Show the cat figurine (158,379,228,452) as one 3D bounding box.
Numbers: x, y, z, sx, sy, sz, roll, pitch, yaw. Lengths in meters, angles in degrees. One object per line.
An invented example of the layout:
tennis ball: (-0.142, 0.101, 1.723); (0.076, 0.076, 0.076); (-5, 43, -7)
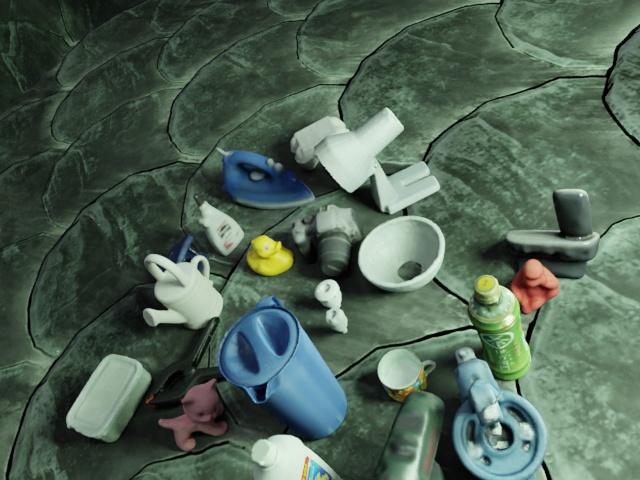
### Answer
cat figurine: (-0.224, 0.306, 1.017); (0.128, 0.118, 0.067); (-28, 44, 3)

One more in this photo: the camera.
camera: (0.011, 0.004, 1.172); (0.143, 0.101, 0.137); (-15, 46, 16)

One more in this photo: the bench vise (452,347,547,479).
bench vise: (0.214, 0.230, 0.776); (0.121, 0.220, 0.206); (-35, 44, -4)

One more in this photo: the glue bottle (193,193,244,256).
glue bottle: (-0.239, -0.043, 1.295); (0.037, 0.174, 0.078); (17, 61, 38)

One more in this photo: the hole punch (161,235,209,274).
hole punch: (-0.325, 0.055, 1.314); (0.100, 0.091, 0.108); (-7, 49, 23)

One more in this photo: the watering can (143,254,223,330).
watering can: (-0.292, 0.102, 1.180); (0.100, 0.195, 0.173); (-9, 48, 22)

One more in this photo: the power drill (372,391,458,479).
power drill: (0.127, 0.327, 0.744); (0.075, 0.209, 0.230); (-1, 51, 28)

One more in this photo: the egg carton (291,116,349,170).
egg carton: (0.001, -0.242, 1.419); (0.150, 0.070, 0.107); (-28, 44, 3)

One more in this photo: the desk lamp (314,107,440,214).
desk lamp: (0.115, -0.159, 1.180); (0.203, 0.214, 0.117); (-27, 44, 4)

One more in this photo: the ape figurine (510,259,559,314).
ape figurine: (0.350, 0.067, 0.941); (0.077, 0.092, 0.076); (-1, 51, 28)

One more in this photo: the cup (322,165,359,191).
cup: (0.066, -0.148, 1.282); (0.091, 0.095, 0.117); (-32, 44, -1)

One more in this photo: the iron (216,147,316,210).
iron: (-0.136, -0.159, 1.367); (0.257, 0.142, 0.119); (13, 59, 36)

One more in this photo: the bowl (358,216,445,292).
bowl: (0.160, 0.039, 1.080); (0.167, 0.075, 0.167); (-15, 46, 16)

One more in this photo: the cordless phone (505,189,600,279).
cordless phone: (0.377, -0.026, 0.942); (0.147, 0.186, 0.094); (0, 52, 28)

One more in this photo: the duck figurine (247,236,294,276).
duck figurine: (-0.118, 0.026, 1.233); (0.104, 0.086, 0.077); (-4, 50, 26)
